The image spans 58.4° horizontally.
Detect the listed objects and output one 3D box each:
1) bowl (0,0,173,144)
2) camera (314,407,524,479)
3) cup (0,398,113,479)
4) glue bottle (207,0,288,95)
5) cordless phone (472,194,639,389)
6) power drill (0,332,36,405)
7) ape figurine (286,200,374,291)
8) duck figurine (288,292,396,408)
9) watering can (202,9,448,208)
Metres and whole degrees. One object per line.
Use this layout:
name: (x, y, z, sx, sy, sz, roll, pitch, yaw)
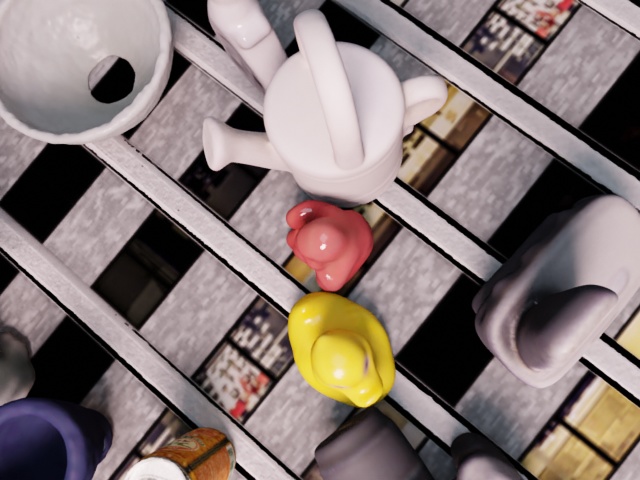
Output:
bowl: (-0.200, -0.156, 0.506, 0.167, 0.075, 0.167, -1, 82, 7)
camera: (0.069, 0.187, 0.416, 0.143, 0.101, 0.137, -36, 80, 1)
cup: (-0.200, 0.176, 0.452, 0.091, 0.095, 0.117, -37, 80, 1)
glue bottle: (-0.059, -0.166, 0.441, 0.037, 0.173, 0.078, -41, 80, 0)
cordless phone: (0.178, 0.032, 0.381, 0.094, 0.185, 0.147, 38, 88, 10)
power drill: (-0.318, 0.128, 0.415, 0.075, 0.208, 0.230, 31, 87, 10)
ape figurine: (0.004, 0.002, 0.453, 0.076, 0.092, 0.078, -8, 82, 6)
duck figurine: (0.014, 0.086, 0.444, 0.077, 0.086, 0.104, -40, 80, 1)
watering can: (0.004, -0.085, 0.412, 0.173, 0.194, 0.101, -37, 80, 1)
